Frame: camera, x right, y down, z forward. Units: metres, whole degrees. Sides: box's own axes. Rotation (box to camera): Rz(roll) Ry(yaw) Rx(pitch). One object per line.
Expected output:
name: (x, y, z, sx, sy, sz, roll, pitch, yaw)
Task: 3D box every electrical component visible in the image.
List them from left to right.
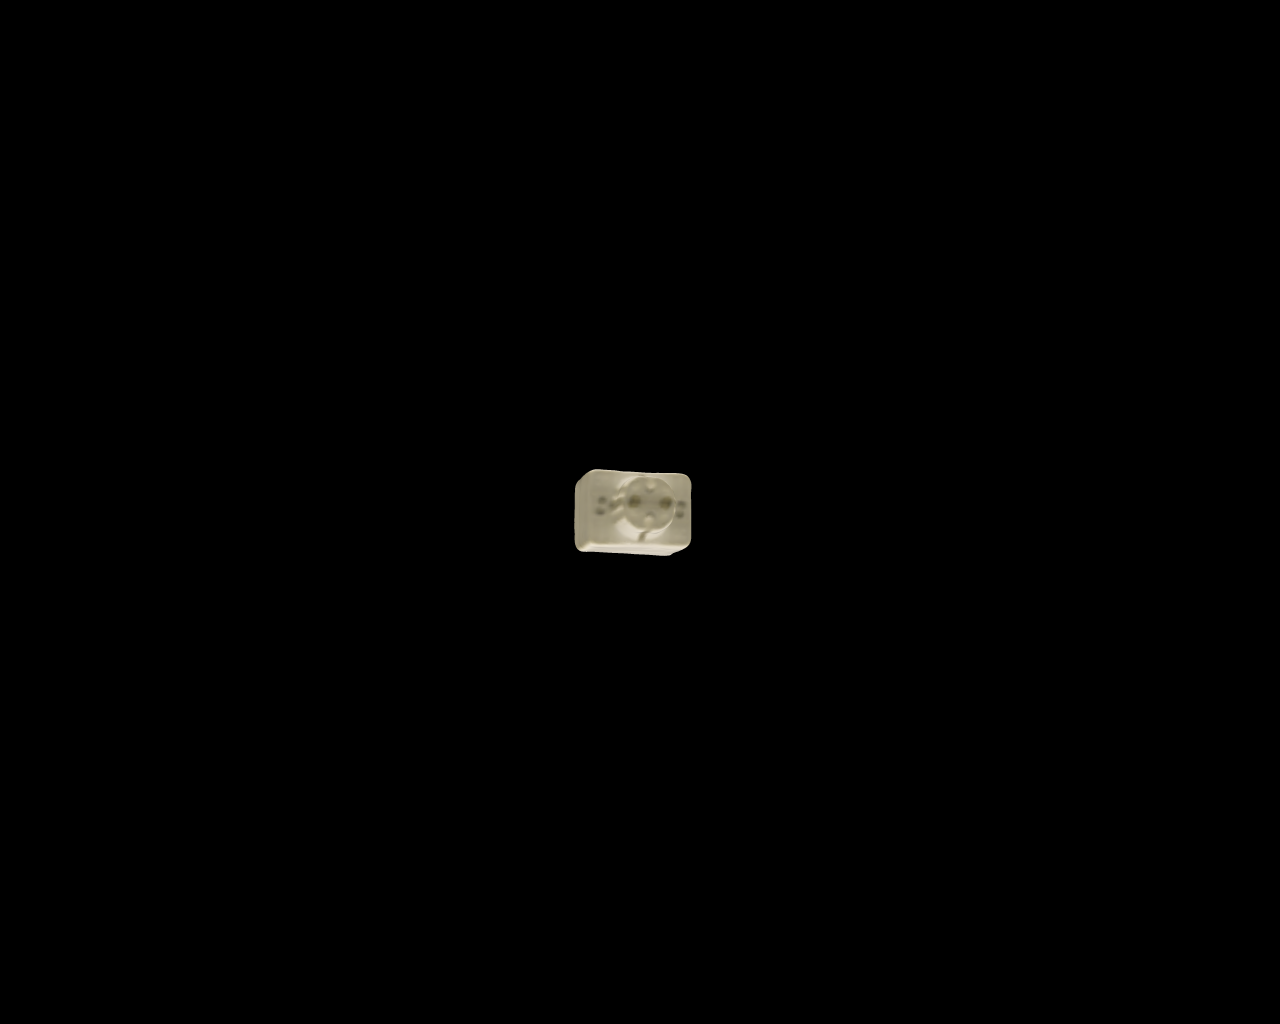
electrical component: (0.001, -0.003, 0.650, 0.066, 0.047, 0.076, 3, -11, -16)
